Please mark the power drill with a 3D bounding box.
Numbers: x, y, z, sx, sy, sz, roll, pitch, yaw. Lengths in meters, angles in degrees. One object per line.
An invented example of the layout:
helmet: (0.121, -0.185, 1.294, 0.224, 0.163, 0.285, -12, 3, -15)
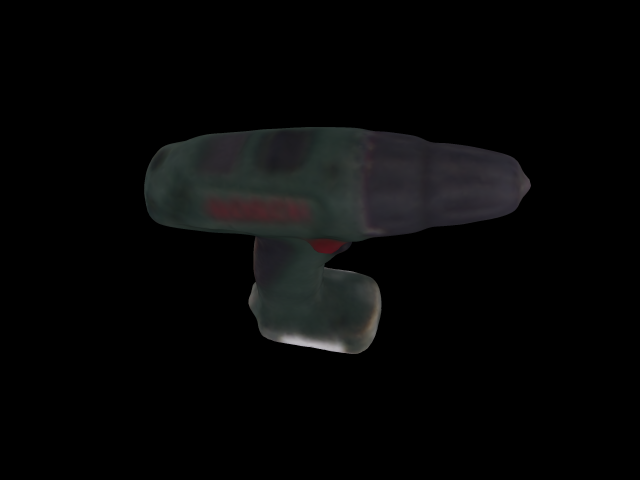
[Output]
power drill: (0.004, 0.001, 0.400, 0.229, 0.208, 0.075, 8, 56, 5)
